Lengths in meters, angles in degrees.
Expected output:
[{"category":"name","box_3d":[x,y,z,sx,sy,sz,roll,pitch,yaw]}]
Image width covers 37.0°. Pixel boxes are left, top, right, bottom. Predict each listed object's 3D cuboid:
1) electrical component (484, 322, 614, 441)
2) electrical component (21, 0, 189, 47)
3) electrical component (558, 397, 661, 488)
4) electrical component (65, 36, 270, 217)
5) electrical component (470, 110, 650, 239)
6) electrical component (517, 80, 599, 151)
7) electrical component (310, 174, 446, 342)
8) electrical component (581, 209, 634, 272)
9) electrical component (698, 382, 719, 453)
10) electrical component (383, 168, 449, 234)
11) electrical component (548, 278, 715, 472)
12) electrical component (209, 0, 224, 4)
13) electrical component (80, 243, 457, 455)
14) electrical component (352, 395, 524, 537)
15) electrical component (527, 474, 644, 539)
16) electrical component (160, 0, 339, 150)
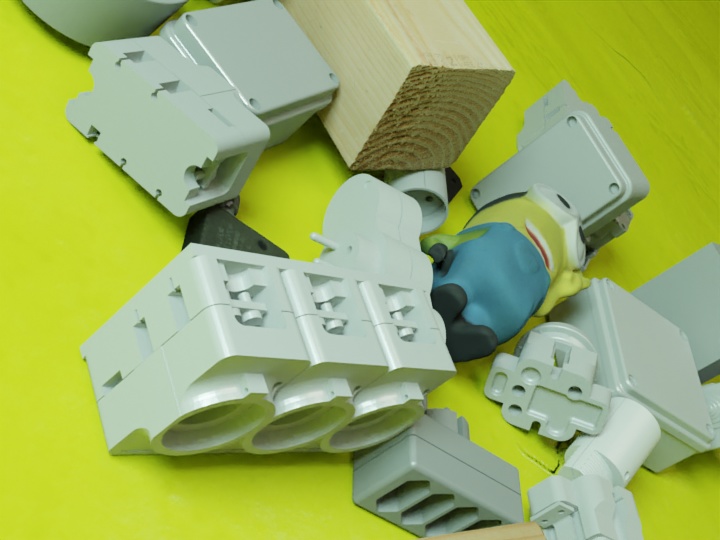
[{"category":"electrical component","box_3d":[0.126,0.070,0.707,0.078,0.058,0.057,19,31,9]},{"category":"electrical component","box_3d":[-0.151,-0.172,0.602,0.108,0.060,0.108,31,38,-28]},{"category":"electrical component","box_3d":[0.157,0.124,0.699,0.043,0.043,0.081,50,56,-3]},{"category":"electrical component","box_3d":[-0.099,-0.078,0.566,0.089,0.050,0.056,40,30,13]},{"category":"electrical component","box_3d":[0.150,-0.060,0.817,0.057,0.113,0.078,-6,63,-56]},{"category":"electrical component","box_3d":[0.178,-0.116,0.958,0.050,0.056,0.089,37,35,-22]},{"category":"electrical component","box_3d":[0.000,0.000,0.629,0.074,0.052,0.138,24,42,-36]},{"category":"electrical component","box_3d":[0.188,-0.037,0.888,0.042,0.064,0.081,48,33,-4]},{"category":"electrical component","box_3d":[0.295,0.111,0.845,0.100,0.100,0.048,2,69,-50]},{"category":"electrical component","box_3d":[0.038,-0.068,0.750,0.043,0.043,0.081,31,38,-29]},{"category":"electrical component","box_3d":[0.199,0.078,0.796,0.109,0.056,0.108,31,38,-29]},{"category":"electrical component","box_3d":[-0.095,-0.215,0.697,0.062,0.096,0.061,26,68,-35]},{"category":"electrical component","box_3d":[-0.038,0.046,0.503,0.150,0.089,0.061,9,51,-47]},{"category":"electrical component","box_3d":[0.042,0.101,0.587,0.083,0.047,0.075,33,37,-27]},{"category":"electrical component","box_3d":[0.137,0.162,0.636,0.078,0.058,0.057,30,36,-31]},{"category":"electrical component","box_3d":[-0.073,-0.113,0.644,0.078,0.057,0.113,53,32,2]}]
